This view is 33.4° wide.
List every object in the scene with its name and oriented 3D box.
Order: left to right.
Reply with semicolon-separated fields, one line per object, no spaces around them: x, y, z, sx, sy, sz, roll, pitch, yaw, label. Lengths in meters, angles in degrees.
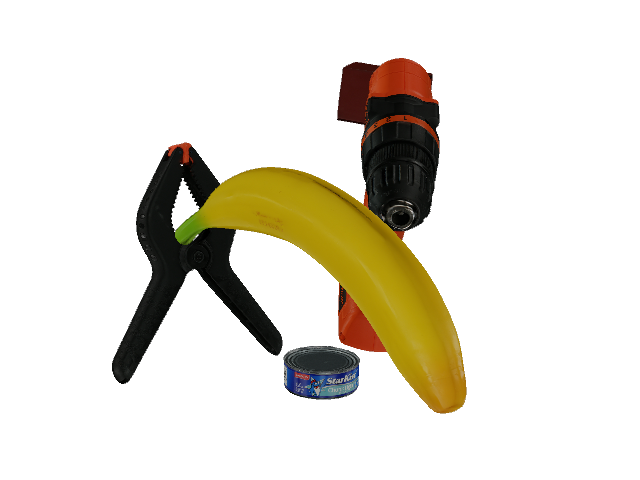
-0.107;0.019;0.956;0.164;0.210;0.036;1;-1;-33;clamp
0.001;0.148;1.197;0.086;0.034;0.086;1;14;0;tuna can
0.006;0.010;0.544;0.198;0.070;0.037;31;23;35;banana
0.060;-0.134;0.997;0.078;0.051;0.053;12;17;15;foam brick
0.049;-0.013;0.759;0.057;0.188;0.184;8;36;1;power drill
